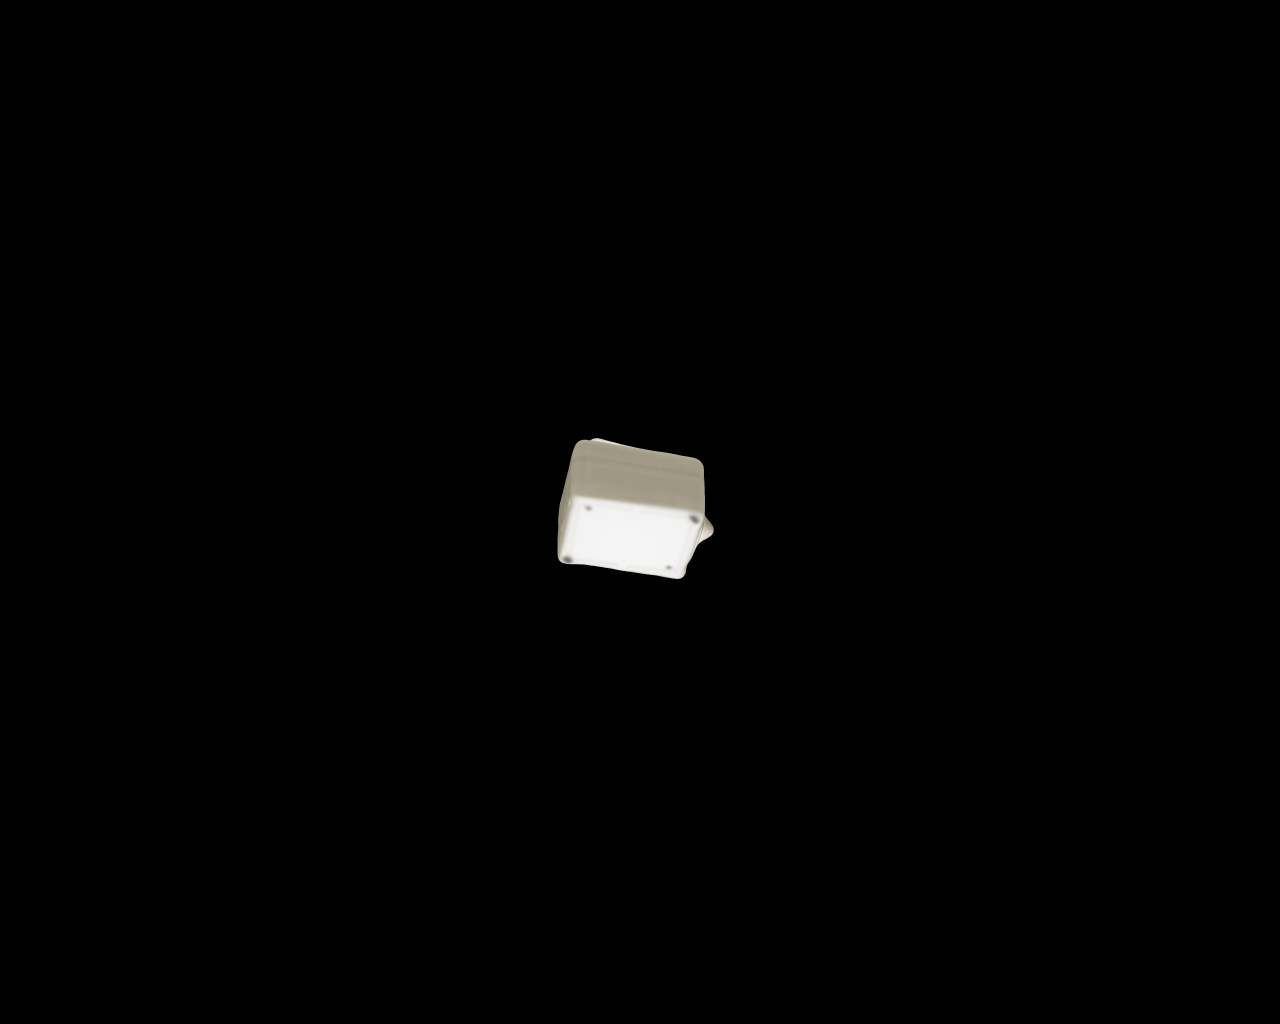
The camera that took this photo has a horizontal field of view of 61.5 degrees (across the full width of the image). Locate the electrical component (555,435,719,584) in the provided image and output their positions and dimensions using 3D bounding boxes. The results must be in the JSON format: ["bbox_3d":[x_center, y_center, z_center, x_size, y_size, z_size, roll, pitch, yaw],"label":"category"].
[{"bbox_3d":[0.001,-0.003,0.650,0.096,0.061,0.061,9,44,-8],"label":"electrical component"}]
